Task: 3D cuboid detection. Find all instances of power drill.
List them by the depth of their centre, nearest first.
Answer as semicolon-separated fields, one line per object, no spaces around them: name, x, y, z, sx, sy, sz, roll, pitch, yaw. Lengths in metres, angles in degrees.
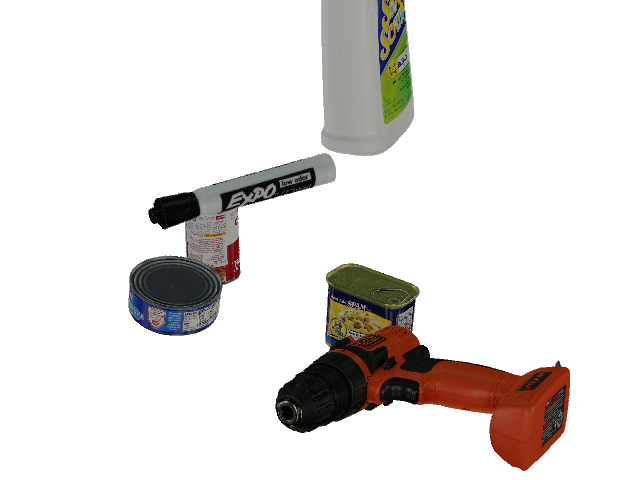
power drill;0.081;0.118;0.810;0.188;0.057;0.184;12;18;30

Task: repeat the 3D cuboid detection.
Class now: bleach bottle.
bleach bottle;0.035;-0.206;0.916;0.068;0.251;0.102;10;34;25

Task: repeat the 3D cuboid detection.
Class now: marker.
marker;-0.047;-0.030;0.647;0.121;0.020;0.020;-17;7;-25

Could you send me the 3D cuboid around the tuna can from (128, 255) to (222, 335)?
tuna can;-0.135;0.051;0.992;0.086;0.034;0.086;7;31;-5

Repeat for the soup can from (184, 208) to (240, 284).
soup can;-0.135;-0.004;1.323;0.068;0.102;0.068;0;26;0

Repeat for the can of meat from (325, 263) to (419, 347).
can of meat;0.054;0.083;1.172;0.102;0.084;0.057;20;30;30
